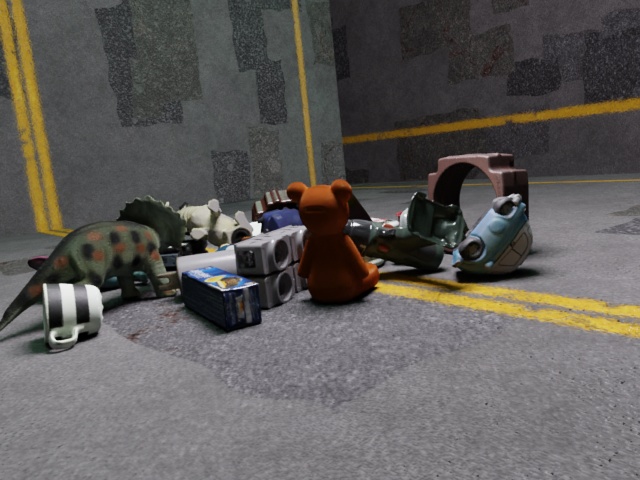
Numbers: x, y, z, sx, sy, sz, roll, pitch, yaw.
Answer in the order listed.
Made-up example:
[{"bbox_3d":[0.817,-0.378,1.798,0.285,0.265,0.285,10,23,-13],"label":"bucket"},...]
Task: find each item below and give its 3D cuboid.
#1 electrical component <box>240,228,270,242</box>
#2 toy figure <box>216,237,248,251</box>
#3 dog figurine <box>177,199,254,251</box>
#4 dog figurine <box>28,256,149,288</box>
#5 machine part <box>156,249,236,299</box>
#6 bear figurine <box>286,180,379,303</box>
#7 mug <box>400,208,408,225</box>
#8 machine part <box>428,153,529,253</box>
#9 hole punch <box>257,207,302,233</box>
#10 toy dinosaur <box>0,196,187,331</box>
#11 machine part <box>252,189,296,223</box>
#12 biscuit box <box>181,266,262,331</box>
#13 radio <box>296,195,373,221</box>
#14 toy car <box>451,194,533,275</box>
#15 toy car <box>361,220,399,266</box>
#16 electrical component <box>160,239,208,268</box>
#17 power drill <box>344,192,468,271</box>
[{"bbox_3d":[-0.144,0.028,1.112,0.119,0.047,0.075,-26,22,-4],"label":"electrical component"},{"bbox_3d":[-0.168,0.029,1.180,0.154,0.064,0.058,-25,14,-31],"label":"toy figure"},{"bbox_3d":[-0.251,-0.024,1.279,0.121,0.172,0.191,-51,23,-14],"label":"dog figurine"},{"bbox_3d":[-0.482,0.054,1.128,0.219,0.108,0.192,-12,11,-19],"label":"dog figurine"},{"bbox_3d":[-0.175,0.057,0.988,0.243,0.079,0.079,-9,9,-13],"label":"machine part"},{"bbox_3d":[0.018,-0.003,0.867,0.120,0.195,0.132,-6,8,21],"label":"bear figurine"},{"bbox_3d":[0.183,-0.005,1.085,0.081,0.109,0.107,6,27,31],"label":"mug"},{"bbox_3d":[0.317,-0.072,1.085,0.087,0.201,0.201,-7,8,-32],"label":"machine part"},{"bbox_3d":[-0.080,-0.015,1.286,0.092,0.115,0.142,10,17,34],"label":"hole punch"},{"bbox_3d":[-0.377,0.029,0.942,0.131,0.192,0.405,-3,8,30],"label":"toy dinosaur"},{"bbox_3d":[-0.096,-0.060,1.409,0.179,0.179,0.056,-8,47,-15],"label":"machine part"},{"bbox_3d":[-0.161,0.086,0.846,0.059,0.062,0.203,-10,11,-30],"label":"biscuit box"},{"bbox_3d":[0.039,-0.048,1.262,0.073,0.131,0.230,-44,21,-11],"label":"radio"},{"bbox_3d":[0.303,0.003,0.912,0.103,0.161,0.109,40,9,5],"label":"toy car"},{"bbox_3d":[0.127,0.006,1.121,0.056,0.073,0.201,-2,10,30],"label":"toy car"},{"bbox_3d":[-0.347,0.035,1.305,0.115,0.058,0.134,-6,9,11],"label":"electrical component"},{"bbox_3d":[0.131,-0.010,0.917,0.232,0.086,0.207,19,-25,-16],"label":"power drill"}]
